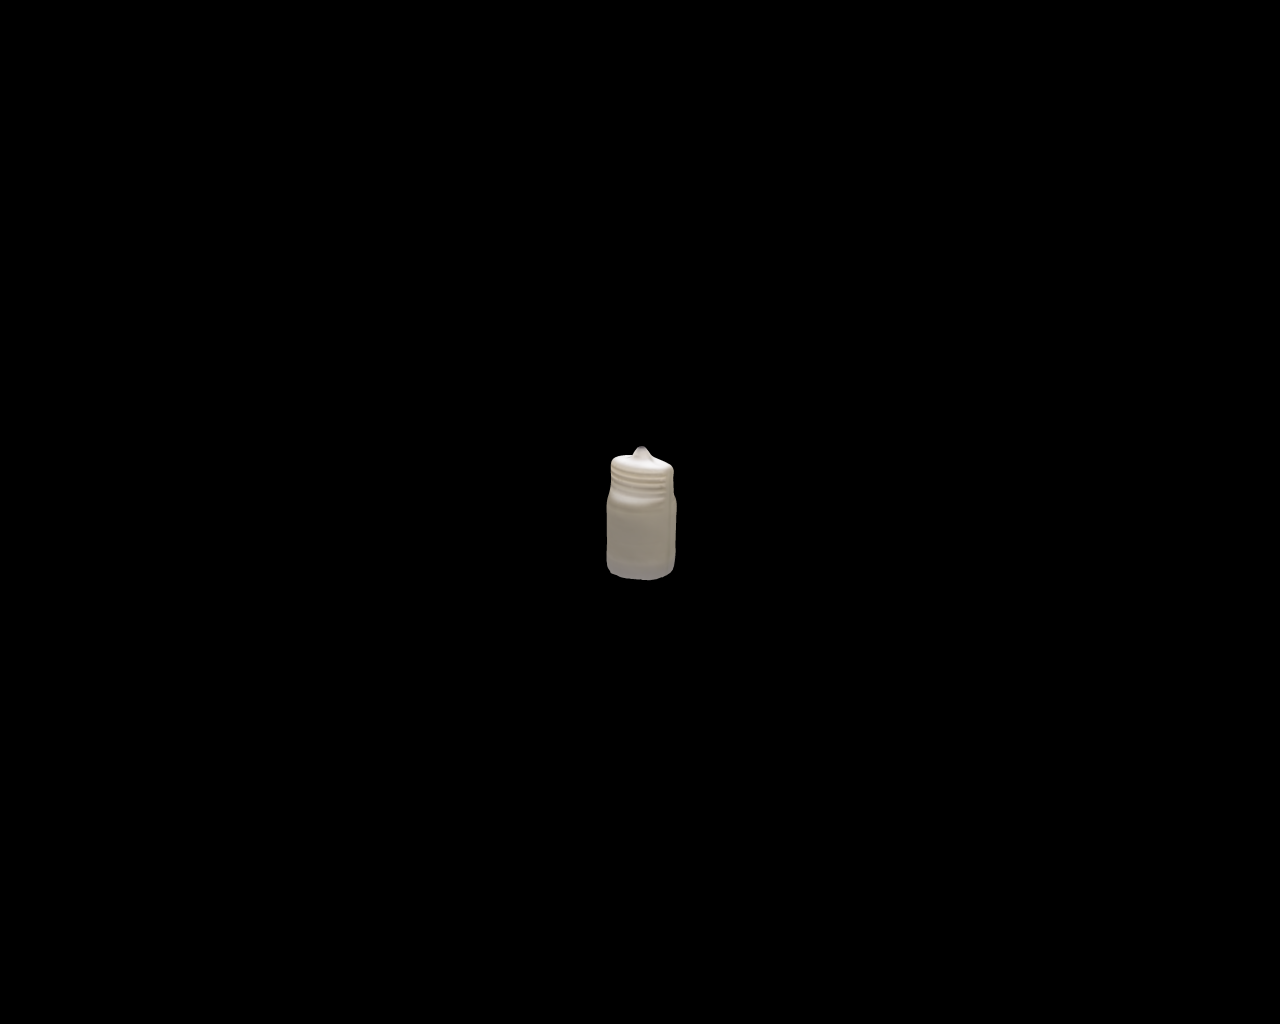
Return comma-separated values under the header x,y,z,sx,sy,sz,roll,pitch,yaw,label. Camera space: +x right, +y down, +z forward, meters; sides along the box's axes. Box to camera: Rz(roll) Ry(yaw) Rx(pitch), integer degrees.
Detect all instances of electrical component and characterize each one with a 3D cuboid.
x,y,z,sx,sy,sz,roll,pitch,yaw,label
0.001,-0.003,0.650,0.043,0.080,0.043,0,20,0,electrical component
